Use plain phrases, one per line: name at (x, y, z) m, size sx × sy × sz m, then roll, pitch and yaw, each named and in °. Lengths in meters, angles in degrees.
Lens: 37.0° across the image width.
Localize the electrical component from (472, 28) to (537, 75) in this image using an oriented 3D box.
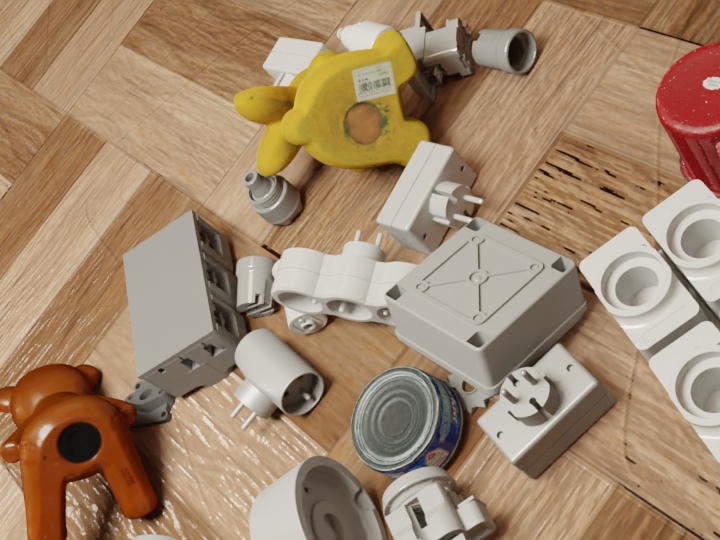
electrical component at (0.128, -0.197, 0.961) m, size 0.046 × 0.040 × 0.040 m, roll 21°, pitch 76°, yaw 49°

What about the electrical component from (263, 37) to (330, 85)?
electrical component at (-0.065, -0.189, 1.091) m, size 0.066 × 0.047 × 0.076 m, roll 18°, pitch 75°, yaw 42°

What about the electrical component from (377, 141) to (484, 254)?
electrical component at (0.071, -0.057, 0.908) m, size 0.076 × 0.047 × 0.083 m, roll 19°, pitch 75°, yaw 42°

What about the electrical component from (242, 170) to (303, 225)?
electrical component at (-0.087, -0.072, 1.022) m, size 0.043 × 0.062 × 0.043 m, roll -18°, pitch 53°, yaw 27°

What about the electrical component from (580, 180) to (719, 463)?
electrical component at (0.239, 0.036, 0.717) m, size 0.105 × 0.060 × 0.186 m, roll -37°, pitch 47°, yaw 11°

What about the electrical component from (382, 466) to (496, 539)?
electrical component at (0.050, 0.178, 0.768) m, size 0.078 × 0.058 × 0.057 m, roll -37°, pitch 50°, yaw 12°

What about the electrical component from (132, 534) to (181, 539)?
electrical component at (-0.168, 0.248, 0.885) m, size 0.055 × 0.055 × 0.047 m, roll -15°, pitch 51°, yaw 28°

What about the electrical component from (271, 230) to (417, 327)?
electrical component at (0.000, 0.000, 0.898) m, size 0.138 × 0.052 × 0.073 m, roll 8°, pitch 67°, yaw 16°

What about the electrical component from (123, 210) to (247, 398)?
electrical component at (-0.163, 0.033, 1.012) m, size 0.089 × 0.062 × 0.150 m, roll -31°, pitch 49°, yaw 17°

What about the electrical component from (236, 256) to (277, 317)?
electrical component at (-0.095, 0.015, 0.990) m, size 0.040 × 0.040 × 0.046 m, roll -14°, pitch 61°, yaw 29°

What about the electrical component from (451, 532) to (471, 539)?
electrical component at (0.074, 0.263, 0.694) m, size 0.089 × 0.062 × 0.150 m, roll -36°, pitch 47°, yaw 12°

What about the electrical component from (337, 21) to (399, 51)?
electrical component at (0.007, -0.227, 1.067) m, size 0.078 × 0.040 × 0.040 m, roll 27°, pitch 81°, yaw 43°

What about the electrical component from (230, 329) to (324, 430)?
electrical component at (-0.081, 0.101, 0.920) m, size 0.079 × 0.044 × 0.077 m, roll -51°, pitch 46°, yaw -2°

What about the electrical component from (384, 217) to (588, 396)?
electrical component at (0.094, 0.025, 0.811) m, size 0.109 × 0.056 × 0.109 m, roll -39°, pitch 43°, yaw -21°

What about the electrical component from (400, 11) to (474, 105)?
electrical component at (0.072, -0.201, 1.002) m, size 0.064 × 0.042 × 0.081 m, roll -11°, pitch 57°, yaw 29°

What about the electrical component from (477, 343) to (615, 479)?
electrical component at (0.123, 0.092, 0.756) m, size 0.083 × 0.076 × 0.047 m, roll -45°, pitch 46°, yaw 4°

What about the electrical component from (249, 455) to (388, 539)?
electrical component at (-0.035, 0.197, 0.786) m, size 0.060 × 0.108 × 0.108 m, roll -32°, pitch 48°, yaw 23°

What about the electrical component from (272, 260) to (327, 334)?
electrical component at (-0.051, 0.023, 0.952) m, size 0.044 × 0.044 × 0.065 m, roll -28°, pitch 54°, yaw 20°
